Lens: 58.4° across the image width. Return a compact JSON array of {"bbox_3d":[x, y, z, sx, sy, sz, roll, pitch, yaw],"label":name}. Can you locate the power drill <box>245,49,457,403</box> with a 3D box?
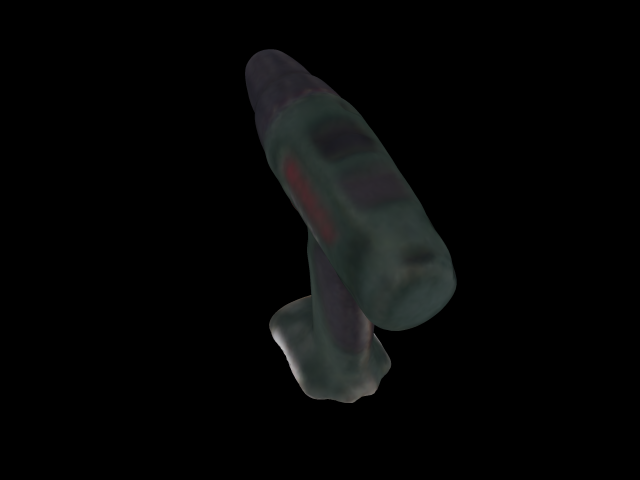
[{"bbox_3d":[0.004,0.001,0.400,0.076,0.208,0.229,-17,41,-20],"label":"power drill"}]
